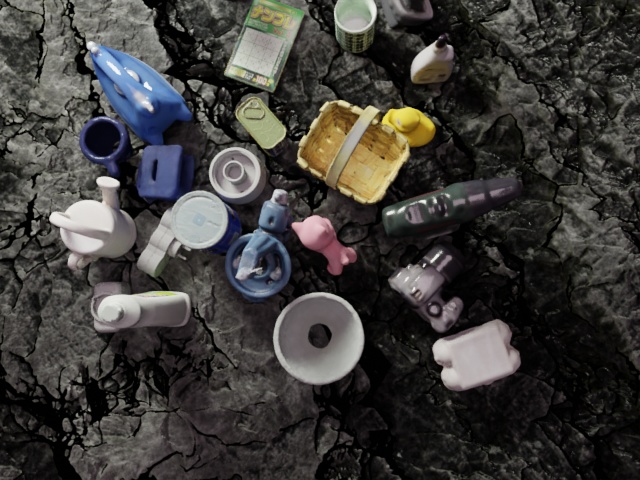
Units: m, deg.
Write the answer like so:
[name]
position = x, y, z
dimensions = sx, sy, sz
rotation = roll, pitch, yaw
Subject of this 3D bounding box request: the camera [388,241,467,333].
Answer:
[camera]
position = 0.218, 0.079, 1.059
dimensions = 0.143, 0.101, 0.137
rotation = 44, 88, 5

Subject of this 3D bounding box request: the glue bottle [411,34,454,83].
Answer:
[glue bottle]
position = 0.214, -0.337, 1.058
dimensions = 0.078, 0.173, 0.037
rotation = -2, 85, 2

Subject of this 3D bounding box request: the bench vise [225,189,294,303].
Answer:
[bench vise]
position = -0.113, 0.008, 1.016
dimensions = 0.121, 0.220, 0.207
rotation = -1, 85, 2

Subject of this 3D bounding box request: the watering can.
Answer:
[watering can]
position = -0.416, -0.029, 1.042
dimensions = 0.101, 0.194, 0.173
rotation = 2, 85, 2

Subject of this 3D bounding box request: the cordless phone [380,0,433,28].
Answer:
[cordless phone]
position = 0.162, -0.494, 1.067
dimensions = 0.094, 0.185, 0.147
rotation = -23, 85, 0

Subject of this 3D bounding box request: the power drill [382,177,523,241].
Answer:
[power drill]
position = 0.221, -0.053, 1.016
dimensions = 0.229, 0.208, 0.075
rotation = -16, 85, 1

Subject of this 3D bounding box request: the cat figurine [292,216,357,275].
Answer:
[cat figurine]
position = 0.010, 0.004, 1.064
dimensions = 0.067, 0.118, 0.128
rotation = -44, 85, -2

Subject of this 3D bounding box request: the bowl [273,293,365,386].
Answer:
[bowl]
position = -0.001, 0.181, 1.071
dimensions = 0.167, 0.075, 0.167
rotation = 0, 85, 2

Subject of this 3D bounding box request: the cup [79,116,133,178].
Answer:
[cup]
position = -0.396, -0.170, 1.103
dimensions = 0.091, 0.095, 0.118
rotation = -20, 85, 0

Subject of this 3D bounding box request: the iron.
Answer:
[iron]
position = -0.372, -0.303, 1.090
dimensions = 0.118, 0.141, 0.258
rotation = -45, 85, -2

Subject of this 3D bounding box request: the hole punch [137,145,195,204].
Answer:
[hole punch]
position = -0.302, -0.126, 1.099
dimensions = 0.101, 0.091, 0.109
rotation = 5, 85, 3

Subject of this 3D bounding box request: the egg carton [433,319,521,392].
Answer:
[egg carton]
position = 0.290, 0.216, 1.061
dimensions = 0.150, 0.069, 0.107
rotation = -20, 85, 0

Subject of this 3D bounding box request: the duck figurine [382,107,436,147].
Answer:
[duck figurine]
position = 0.172, -0.223, 1.094
dimensions = 0.104, 0.086, 0.077
rotation = 17, 86, 3
